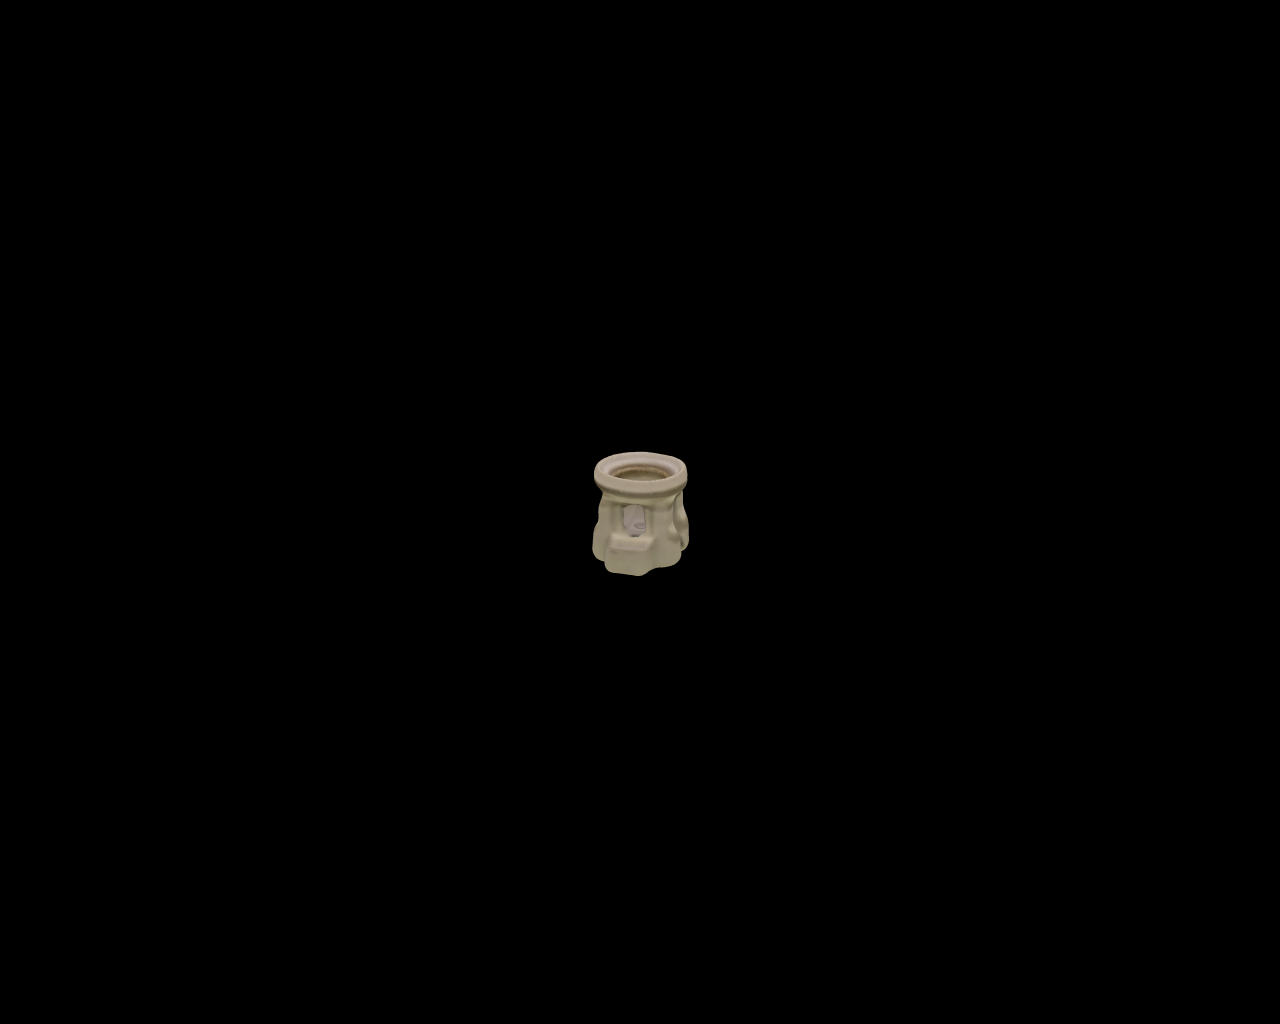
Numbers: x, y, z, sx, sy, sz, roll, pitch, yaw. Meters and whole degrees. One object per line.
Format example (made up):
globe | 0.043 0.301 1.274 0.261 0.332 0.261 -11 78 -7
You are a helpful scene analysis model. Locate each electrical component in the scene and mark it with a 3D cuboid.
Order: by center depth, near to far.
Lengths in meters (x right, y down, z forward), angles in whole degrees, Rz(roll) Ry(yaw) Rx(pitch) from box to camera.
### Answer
electrical component | 0.001 -0.003 0.650 0.058 0.056 0.078 6 23 14
